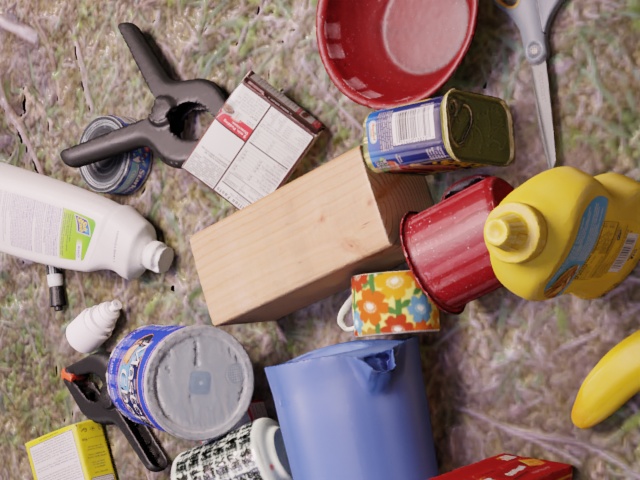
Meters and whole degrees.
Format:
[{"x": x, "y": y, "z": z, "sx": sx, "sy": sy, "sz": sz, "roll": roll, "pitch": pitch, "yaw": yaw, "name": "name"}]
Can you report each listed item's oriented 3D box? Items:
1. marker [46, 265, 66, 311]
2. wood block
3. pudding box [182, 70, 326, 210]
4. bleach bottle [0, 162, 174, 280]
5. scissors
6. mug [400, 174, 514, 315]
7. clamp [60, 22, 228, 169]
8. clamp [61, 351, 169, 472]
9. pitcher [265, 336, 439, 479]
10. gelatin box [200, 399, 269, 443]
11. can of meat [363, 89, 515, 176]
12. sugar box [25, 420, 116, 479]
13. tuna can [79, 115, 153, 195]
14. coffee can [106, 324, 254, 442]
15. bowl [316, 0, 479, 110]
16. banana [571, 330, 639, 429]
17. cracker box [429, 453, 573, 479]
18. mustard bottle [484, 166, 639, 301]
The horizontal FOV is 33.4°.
[{"x": -0.306, "y": 0.021, "z": 1.222, "sx": 0.020, "sy": 0.020, "sz": 0.121, "roll": -13, "pitch": 82, "yaw": 37, "name": "marker"}, {"x": -0.007, "y": 0.001, "z": 0.948, "sx": 0.206, "sy": 0.090, "sz": 0.090, "roll": -26, "pitch": 74, "yaw": 35, "name": "wood block"}, {"x": -0.063, "y": -0.087, "z": 1.003, "sx": 0.090, "sy": 0.039, "sz": 0.114, "roll": 37, "pitch": 117, "yaw": -2, "name": "pudding box"}, {"x": -0.268, "y": -0.007, "z": 1.153, "sx": 0.251, "sy": 0.068, "sz": 0.103, "roll": 18, "pitch": 114, "yaw": 24, "name": "bleach bottle"}, {"x": 0.187, "y": -0.166, "z": 0.848, "sx": 0.096, "sy": 0.016, "sz": 0.202, "roll": -29, "pitch": 73, "yaw": 34, "name": "scissors"}, {"x": 0.124, "y": -0.007, "z": 0.858, "sx": 0.082, "sy": 0.093, "sz": 0.117, "roll": -29, "pitch": 37, "yaw": 28, "name": "mug"}, {"x": -0.162, "y": -0.118, "z": 1.081, "sx": 0.210, "sy": 0.036, "sz": 0.164, "roll": 27, "pitch": 88, "yaw": 26, "name": "clamp"}, {"x": -0.212, "y": 0.176, "z": 1.138, "sx": 0.172, "sy": 0.039, "sz": 0.120, "roll": 5, "pitch": 88, "yaw": 40, "name": "clamp"}, {"x": 0.037, "y": 0.207, "z": 0.901, "sx": 0.145, "sy": 0.149, "sz": 0.243, "roll": -13, "pitch": 85, "yaw": 21, "name": "pitcher"}, {"x": -0.074, "y": 0.209, "z": 1.036, "sx": 0.073, "sy": 0.030, "sz": 0.089, "roll": -32, "pitch": 71, "yaw": 32, "name": "gelatin box"}, {"x": 0.095, "y": -0.084, "z": 0.864, "sx": 0.084, "sy": 0.101, "sz": 0.057, "roll": -7, "pitch": 86, "yaw": 39, "name": "can of meat"}, {"x": -0.260, "y": 0.293, "z": 1.169, "sx": 0.093, "sy": 0.048, "sz": 0.176, "roll": -26, "pitch": 78, "yaw": 35, "name": "sugar box"}, {"x": -0.222, "y": -0.092, "z": 1.149, "sx": 0.086, "sy": 0.033, "sz": 0.086, "roll": -1, "pitch": 89, "yaw": 37, "name": "tuna can"}, {"x": -0.134, "y": 0.131, "z": 1.004, "sx": 0.140, "sy": 0.102, "sz": 0.103, "roll": 172, "pitch": 96, "yaw": -64, "name": "coffee can"}, {"x": 0.075, "y": -0.188, "z": 0.908, "sx": 0.162, "sy": 0.055, "sz": 0.162, "roll": 0, "pitch": 89, "yaw": 37, "name": "bowl"}, {"x": 0.264, "y": 0.087, "z": 0.773, "sx": 0.198, "sy": 0.037, "sz": 0.069, "roll": -20, "pitch": 77, "yaw": 36, "name": "banana"}, {"x": 0.129, "y": 0.281, "z": 0.795, "sx": 0.072, "sy": 0.163, "sz": 0.214, "roll": 2, "pitch": 91, "yaw": 35, "name": "cracker box"}, {"x": 0.169, "y": -0.003, "z": 0.749, "sx": 0.058, "sy": 0.191, "sz": 0.096, "roll": 36, "pitch": 110, "yaw": 32, "name": "mustard bottle"}]
